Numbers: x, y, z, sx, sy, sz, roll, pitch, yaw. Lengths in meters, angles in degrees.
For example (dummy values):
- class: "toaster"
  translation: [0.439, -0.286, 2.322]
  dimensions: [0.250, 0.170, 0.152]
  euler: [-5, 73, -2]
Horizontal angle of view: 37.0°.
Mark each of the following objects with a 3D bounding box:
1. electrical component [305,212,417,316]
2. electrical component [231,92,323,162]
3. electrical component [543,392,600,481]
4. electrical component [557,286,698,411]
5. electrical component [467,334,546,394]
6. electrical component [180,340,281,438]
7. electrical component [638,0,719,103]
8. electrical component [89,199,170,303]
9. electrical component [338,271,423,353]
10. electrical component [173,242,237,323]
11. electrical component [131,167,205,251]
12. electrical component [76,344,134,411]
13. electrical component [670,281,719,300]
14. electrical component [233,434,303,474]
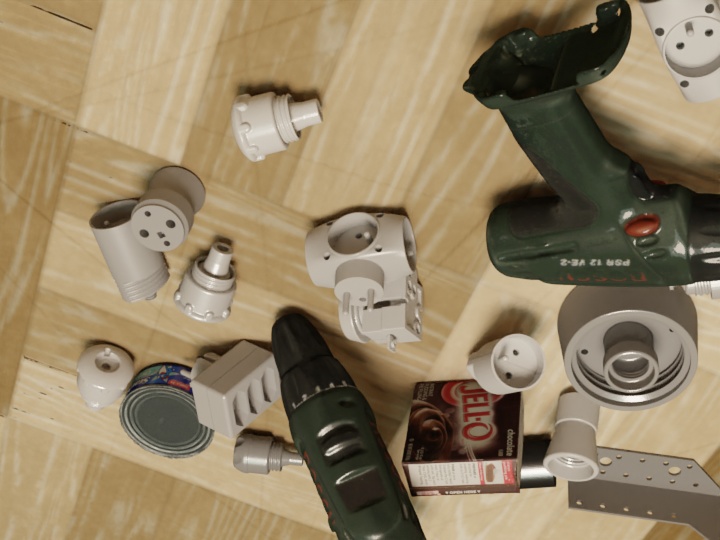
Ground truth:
- class: "electrical component"
  translation: [0.000, 0.000, 0.808]
  dimensions: [0.077, 0.079, 0.044]
  euler: [-8, 141, 15]
- class: "electrical component"
  translation: [-0.058, -0.106, 0.766]
  dimensions: [0.062, 0.048, 0.048]
  euler: [-13, 122, 10]
- class: "electrical component"
  translation: [0.176, 0.133, 0.878]
  dimensions: [0.044, 0.065, 0.044]
  euler: [11, 144, 8]
- class: "electrical component"
  translation: [0.206, 0.060, 0.825]
  dimensions: [0.108, 0.060, 0.108]
  euler: [5, 125, 7]
- class: "electrical component"
  translation: [0.113, 0.076, 0.852]
  dimensions: [0.043, 0.043, 0.081]
  euler: [22, 167, -6]
- class: "electrical component"
  translation: [-0.117, 0.093, 0.906]
  dimensions: [0.077, 0.066, 0.047]
  euler: [20, 131, 32]
- class: "electrical component"
  translation: [0.229, -0.157, 0.681]
  dimensions: [0.079, 0.044, 0.077]
  euler: [-23, 118, 24]
- class: "electrical component"
  translation: [-0.179, -0.010, 0.853]
  dimensions: [0.043, 0.043, 0.081]
  euler: [-7, 123, 14]
- class: "electrical component"
  translation: [0.016, 0.032, 0.843]
  dimensions: [0.055, 0.066, 0.048]
  euler: [-7, 158, 23]
- class: "electrical component"
  translation: [-0.118, 0.008, 0.856]
  dimensions: [0.048, 0.048, 0.062]
  euler: [21, 118, -5]
- class: "electrical component"
  translation: [-0.146, -0.046, 0.815]
  dimensions: [0.045, 0.055, 0.045]
  euler: [5, 125, 6]
- class: "electrical component"
  translation: [-0.226, 0.099, 0.937]
  dimensions: [0.048, 0.048, 0.062]
  euler: [22, 133, -6]
- class: "electrical component"
  translation: [0.267, 0.004, 0.788]
  dimensions: [0.078, 0.040, 0.040]
  euler: [-8, 123, 15]
- class: "electrical component"
  translation: [-0.081, 0.167, 0.964]
  dimensions: [0.061, 0.035, 0.035]
  euler: [6, 125, 4]
